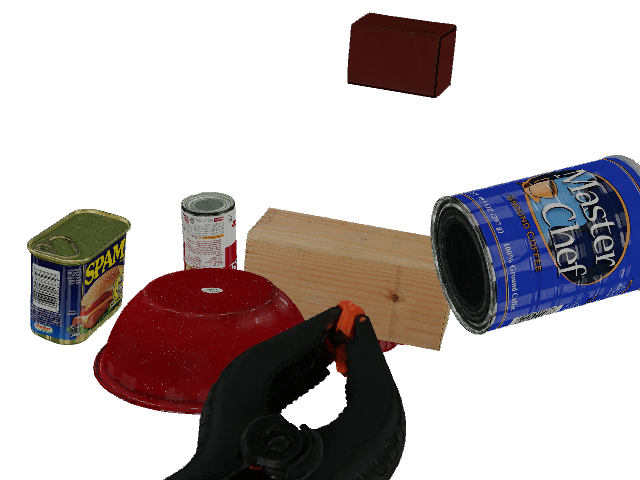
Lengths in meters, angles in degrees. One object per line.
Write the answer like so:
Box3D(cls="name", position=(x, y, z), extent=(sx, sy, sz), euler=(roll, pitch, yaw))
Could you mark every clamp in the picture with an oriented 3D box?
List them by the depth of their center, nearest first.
Box3D(cls="clamp", position=(-0.008, 0.092, 0.388), extent=(0.120, 0.039, 0.171), euler=(25, 49, 18))

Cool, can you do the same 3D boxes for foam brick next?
Box3D(cls="foam brick", position=(0.066, -0.153, 0.876), extent=(0.078, 0.051, 0.053), euler=(13, 26, 18))

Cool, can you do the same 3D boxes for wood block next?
Box3D(cls="wood block", position=(0.031, 0.038, 1.092), extent=(0.206, 0.091, 0.090), euler=(11, 22, 10))

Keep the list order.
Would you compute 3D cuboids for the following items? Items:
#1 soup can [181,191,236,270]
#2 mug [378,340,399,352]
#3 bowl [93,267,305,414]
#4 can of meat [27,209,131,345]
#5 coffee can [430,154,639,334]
Box3D(cls="soup can", position=(-0.138, -0.001, 1.323), extent=(0.068, 0.102, 0.068), euler=(0, 26, 0))
Box3D(cls="mug", position=(0.073, 0.091, 1.329), extent=(0.117, 0.081, 0.093), euler=(22, 31, 32))
Box3D(cls="bowl", position=(-0.076, 0.059, 0.737), extent=(0.162, 0.055, 0.162), euler=(1, 18, -1))
Box3D(cls="can of meat", position=(-0.210, 0.031, 0.926), extent=(0.057, 0.084, 0.102), euler=(15, 26, 13))
Box3D(cls="coffee can", position=(0.165, 0.002, 0.777), extent=(0.140, 0.103, 0.103), euler=(-14, 3, -14))
